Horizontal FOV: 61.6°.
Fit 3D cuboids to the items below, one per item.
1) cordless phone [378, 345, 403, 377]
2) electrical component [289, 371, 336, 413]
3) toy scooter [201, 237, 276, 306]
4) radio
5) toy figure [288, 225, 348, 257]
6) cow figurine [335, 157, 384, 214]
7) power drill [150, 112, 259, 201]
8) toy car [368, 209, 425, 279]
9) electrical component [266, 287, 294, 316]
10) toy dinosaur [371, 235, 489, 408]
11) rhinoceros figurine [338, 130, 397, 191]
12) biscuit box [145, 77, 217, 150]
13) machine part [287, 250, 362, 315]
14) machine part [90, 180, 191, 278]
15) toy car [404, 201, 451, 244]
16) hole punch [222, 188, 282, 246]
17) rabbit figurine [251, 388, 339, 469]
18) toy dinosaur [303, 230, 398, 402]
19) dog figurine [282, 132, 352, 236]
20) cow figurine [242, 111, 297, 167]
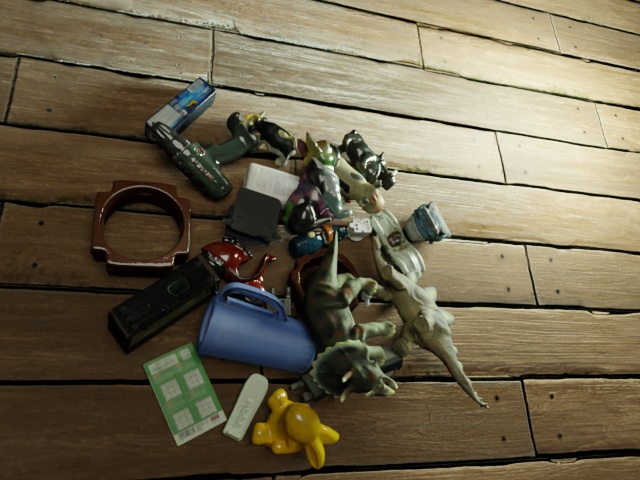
[{"bbox_3d":[0.090,0.240,1.239,0.146,0.088,0.184,-12,54,-23],"label":"cordless phone"},{"bbox_3d":[-0.006,0.328,1.181,0.102,0.045,0.078,-26,50,-30],"label":"electrical component"},{"bbox_3d":[-0.176,0.055,1.219,0.184,0.075,0.135,42,60,-2],"label":"toy scooter"},{"bbox_3d":[-0.317,0.129,1.104,0.229,0.131,0.073,-36,81,-28],"label":"radio"},{"bbox_3d":[-0.002,-0.004,1.310,0.154,0.064,0.058,-21,83,-29],"label":"toy figure"},{"bbox_3d":[0.084,-0.140,1.358,0.195,0.127,0.085,41,82,2],"label":"cow figurine"},{"bbox_3d":[-0.260,-0.226,1.283,0.232,0.086,0.207,54,51,-11],"label":"power drill"},{"bbox_3d":[0.195,0.015,1.376,0.073,0.056,0.202,-27,79,-27],"label":"toy car"},{"bbox_3d":[-0.091,0.153,1.221,0.063,0.021,0.094,0,83,-1],"label":"electrical component"},{"bbox_3d":[0.243,0.191,1.248,0.198,0.105,0.471,-5,64,-56],"label":"toy dinosaur"},{"bbox_3d":[0.125,-0.208,1.443,0.112,0.073,0.190,-34,80,-39],"label":"rhinoceros figurine"},{"bbox_3d":[-0.342,-0.314,1.324,0.059,0.063,0.203,39,61,0],"label":"biscuit box"},{"bbox_3d":[0.011,0.108,1.260,0.179,0.056,0.179,7,56,-11],"label":"machine part"},{"bbox_3d":[-0.387,-0.022,1.171,0.201,0.087,0.201,4,67,-20],"label":"machine part"},{"bbox_3d":[0.272,-0.035,1.394,0.103,0.161,0.109,-28,85,17],"label":"toy car"},{"bbox_3d":[-0.160,-0.043,1.251,0.142,0.092,0.116,20,59,-19],"label":"hole punch"},{"bbox_3d":[-0.047,0.379,1.070,0.162,0.173,0.122,39,57,4],"label":"rabbit figurine"},{"bbox_3d":[0.034,0.161,1.123,0.192,0.131,0.405,-6,55,-33],"label":"toy dinosaur"},{"bbox_3d":[-0.025,-0.137,1.263,0.191,0.108,0.219,-21,92,-18],"label":"dog figurine"},{"bbox_3d":[-0.132,-0.269,1.359,0.167,0.098,0.068,39,67,0],"label":"cow figurine"}]
